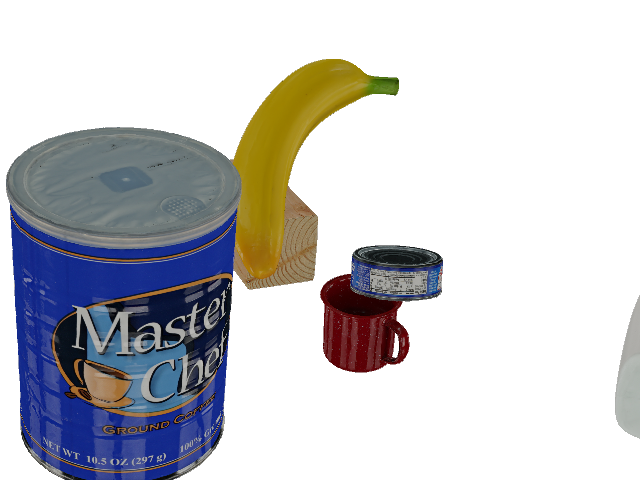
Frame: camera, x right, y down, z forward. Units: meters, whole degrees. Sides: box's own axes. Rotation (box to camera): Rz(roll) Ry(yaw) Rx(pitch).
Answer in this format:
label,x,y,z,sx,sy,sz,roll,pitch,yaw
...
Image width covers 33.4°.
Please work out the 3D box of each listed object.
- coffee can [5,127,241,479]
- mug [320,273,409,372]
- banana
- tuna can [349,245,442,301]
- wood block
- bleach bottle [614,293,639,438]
label,x,y,z,sx,sy,sz,roll,pitch,yaw
coffee can,-0.093,0.031,0.506,0.102,0.140,0.103,5,31,-3
mug,0.054,0.100,1.205,0.117,0.081,0.093,26,37,35
banana,-0.017,-0.061,0.687,0.070,0.197,0.037,23,-35,15
tuna can,0.070,0.029,0.988,0.086,0.034,0.086,2,12,-1
wood block,-0.085,-0.027,1.361,0.090,0.090,0.206,-8,27,-22
bleach bottle,0.273,0.063,0.755,0.103,0.068,0.250,11,22,20
